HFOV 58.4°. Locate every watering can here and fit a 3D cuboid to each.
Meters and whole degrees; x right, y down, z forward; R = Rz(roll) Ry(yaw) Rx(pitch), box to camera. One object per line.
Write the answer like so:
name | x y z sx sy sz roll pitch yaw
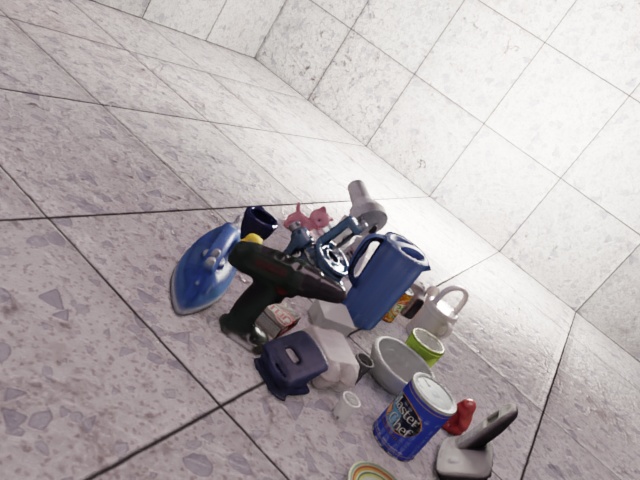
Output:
watering can | 0.329 0.196 1.584 0.101 0.194 0.172 14 29 -43

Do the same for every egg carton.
egg carton | 0.016 0.243 1.179 0.108 0.069 0.150 19 25 -36

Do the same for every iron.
iron | -0.218 0.042 1.162 0.119 0.141 0.258 31 21 -8

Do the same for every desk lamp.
desk lamp | 0.096 -0.071 1.789 0.118 0.213 0.202 17 27 -39

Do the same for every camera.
camera | 0.233 0.141 1.692 0.137 0.100 0.143 25 22 -24

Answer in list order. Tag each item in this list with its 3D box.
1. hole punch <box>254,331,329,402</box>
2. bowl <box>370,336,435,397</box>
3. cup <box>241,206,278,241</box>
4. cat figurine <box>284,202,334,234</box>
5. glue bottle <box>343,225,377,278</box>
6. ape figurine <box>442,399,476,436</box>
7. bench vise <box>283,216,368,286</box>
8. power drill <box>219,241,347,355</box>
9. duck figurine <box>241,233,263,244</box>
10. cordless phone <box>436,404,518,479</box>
hole punch | -0.053 0.231 1.071 0.101 0.091 0.108 10 32 -48
bowl | 0.172 0.300 1.287 0.168 0.074 0.167 30 21 -12
cup | -0.169 -0.032 1.467 0.092 0.095 0.117 27 22 -20
cat figurine | -0.027 -0.066 1.726 0.128 0.117 0.067 31 21 -9
glue bottle | 0.113 0.026 1.659 0.037 0.173 0.078 16 28 -41
ape figurine | 0.311 0.389 1.277 0.076 0.092 0.077 24 23 -26
bench vise | 0.011 0.009 1.474 0.207 0.219 0.121 34 20 -2
power drill | -0.092 0.113 1.102 0.229 0.208 0.076 34 20 -2
duck figurine | -0.167 0.025 1.357 0.105 0.086 0.077 17 27 -40
cordless phone | 0.315 0.402 1.123 0.094 0.185 0.148 37 20 6
